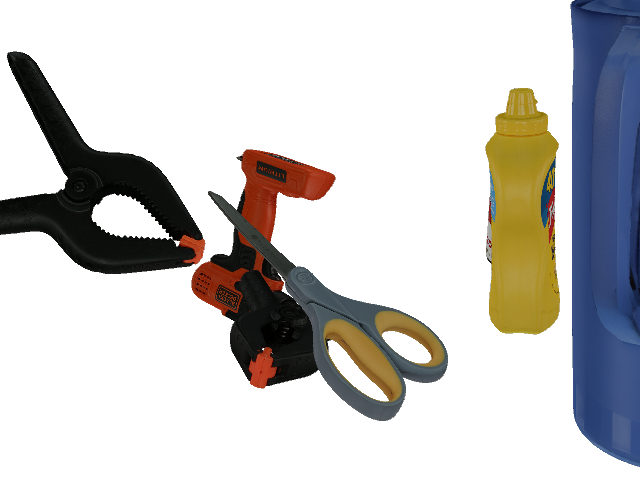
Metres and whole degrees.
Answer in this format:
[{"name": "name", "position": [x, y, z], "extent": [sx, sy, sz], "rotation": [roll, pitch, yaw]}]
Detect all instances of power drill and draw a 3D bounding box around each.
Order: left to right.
[{"name": "power drill", "position": [-0.048, 0.008, 1.137], "extent": [0.185, 0.188, 0.057], "rotation": [23, 9, 34]}]

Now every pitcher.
[{"name": "pitcher", "position": [0.185, -0.005, 0.545], "extent": [0.149, 0.243, 0.145], "rotation": [-4, 18, -7]}]

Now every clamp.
[{"name": "clamp", "position": [-0.180, -0.044, 0.794], "extent": [0.210, 0.164, 0.036], "rotation": [19, -20, -3]}, {"name": "clamp", "position": [-0.036, 0.069, 0.878], "extent": [0.120, 0.039, 0.171], "rotation": [14, 17, 17]}]

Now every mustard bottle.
[{"name": "mustard bottle", "position": [0.164, -0.027, 0.866], "extent": [0.058, 0.192, 0.096], "rotation": [1, 18, 17]}]

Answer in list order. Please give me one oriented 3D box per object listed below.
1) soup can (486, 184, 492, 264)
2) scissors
[{"name": "soup can", "position": [0.222, -0.024, 1.197], "extent": [0.068, 0.102, 0.068], "rotation": [-1, 33, 1]}, {"name": "scissors", "position": [0.008, 0.031, 0.677], "extent": [0.096, 0.016, 0.202], "rotation": [-4, 44, -32]}]
